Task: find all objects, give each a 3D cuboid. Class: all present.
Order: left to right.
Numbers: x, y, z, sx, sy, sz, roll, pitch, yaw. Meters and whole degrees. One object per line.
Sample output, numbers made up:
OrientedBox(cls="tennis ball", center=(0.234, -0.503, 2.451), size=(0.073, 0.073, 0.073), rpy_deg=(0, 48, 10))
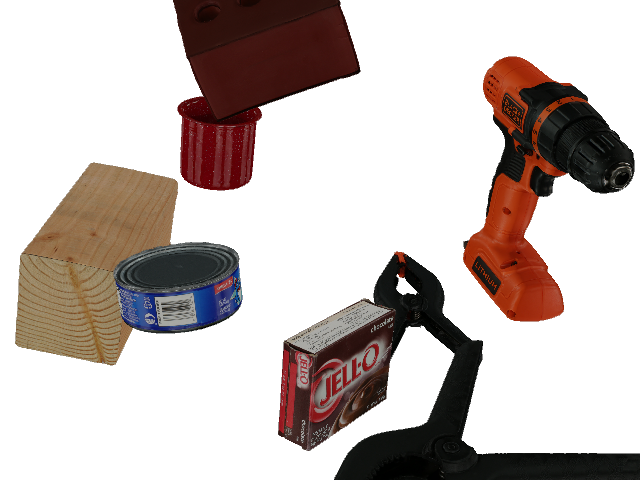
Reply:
OrientedBox(cls="wood block", center=(-0.197, 0.014, 0.966), size=(0.090, 0.091, 0.206), rpy_deg=(12, 25, -1))
OrientedBox(cls="tuna can", center=(-0.096, 0.032, 0.729), size=(0.086, 0.034, 0.086), rpy_deg=(-5, 20, 1))
OrientedBox(cls="mug", center=(-0.112, -0.113, 1.203), size=(0.093, 0.081, 0.117), rpy_deg=(10, 27, 7))
OrientedBox(cls="foam brick", center=(-0.027, -0.104, 0.523), size=(0.078, 0.053, 0.051), rpy_deg=(-19, -32, 5))
OrientedBox(cls="pudding box", center=(0.014, 0.108, 0.883), size=(0.039, 0.090, 0.113), rpy_deg=(21, 29, 31))
OrientedBox(cls="clamp", center=(0.113, 0.082, 1.179), size=(0.120, 0.171, 0.039), rpy_deg=(5, -43, -5))
OrientedBox(cls="clamp", center=(0.078, 0.135, 0.666), size=(0.209, 0.036, 0.165), rpy_deg=(-17, 34, -25))
OrientedBox(cls="power drill", center=(0.174, -0.032, 0.843), size=(0.057, 0.188, 0.184), rpy_deg=(-3, 32, -17))
